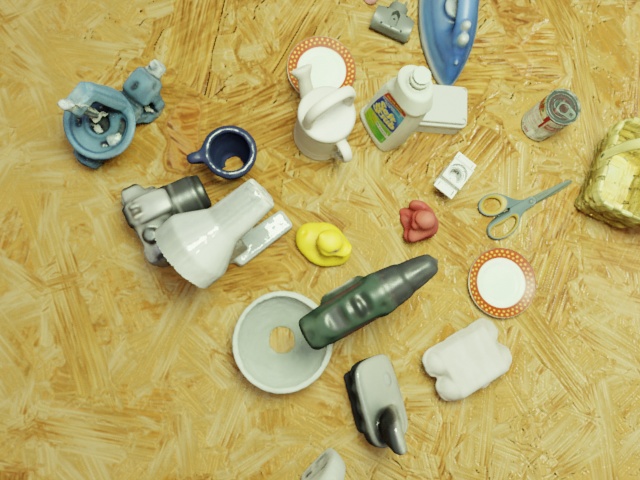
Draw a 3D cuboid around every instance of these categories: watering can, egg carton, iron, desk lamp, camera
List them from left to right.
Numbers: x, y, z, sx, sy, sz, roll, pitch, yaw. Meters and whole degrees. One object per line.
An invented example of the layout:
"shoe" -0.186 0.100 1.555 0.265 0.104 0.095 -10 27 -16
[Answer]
"camera" -0.250 -0.044 0.969 0.137 0.100 0.143 -26 86 -9
"desk lamp" -0.148 -0.018 0.920 0.203 0.213 0.118 -39 88 -10
"watering can" 0.005 -0.215 0.975 0.173 0.194 0.101 39 80 0
"iron" 0.256 -0.423 1.060 0.118 0.141 0.258 2 82 -6
"egg carton" 0.259 0.212 1.008 0.150 0.069 0.107 -29 86 -10

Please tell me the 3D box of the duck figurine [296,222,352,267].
"duck figurine" 0.009 0.004 1.000 0.104 0.086 0.077 25 80 -2

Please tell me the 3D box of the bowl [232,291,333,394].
"bowl" -0.064 0.173 0.974 0.167 0.074 0.167 1 82 -6

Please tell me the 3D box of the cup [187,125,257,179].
"cup" -0.168 -0.140 0.995 0.118 0.095 0.092 -11 83 -8

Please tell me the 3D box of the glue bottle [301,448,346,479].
"glue bottle" 0.011 0.382 0.903 0.078 0.173 0.037 -41 88 -10

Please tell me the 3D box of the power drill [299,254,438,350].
"power drill" 0.069 0.097 0.932 0.230 0.208 0.075 -31 86 -10

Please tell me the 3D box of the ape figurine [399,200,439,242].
"ape figurine" 0.180 -0.033 1.022 0.076 0.092 0.078 29 80 -2

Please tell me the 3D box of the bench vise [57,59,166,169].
"bench vise" -0.344 -0.228 0.924 0.121 0.219 0.207 23 80 -3

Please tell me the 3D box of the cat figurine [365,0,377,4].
"cat figurine" 0.101 -0.528 1.069 0.067 0.117 0.128 -27 86 -9

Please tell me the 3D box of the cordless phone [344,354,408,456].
"cordless phone" 0.105 0.265 0.924 0.094 0.185 0.147 -18 84 -8
